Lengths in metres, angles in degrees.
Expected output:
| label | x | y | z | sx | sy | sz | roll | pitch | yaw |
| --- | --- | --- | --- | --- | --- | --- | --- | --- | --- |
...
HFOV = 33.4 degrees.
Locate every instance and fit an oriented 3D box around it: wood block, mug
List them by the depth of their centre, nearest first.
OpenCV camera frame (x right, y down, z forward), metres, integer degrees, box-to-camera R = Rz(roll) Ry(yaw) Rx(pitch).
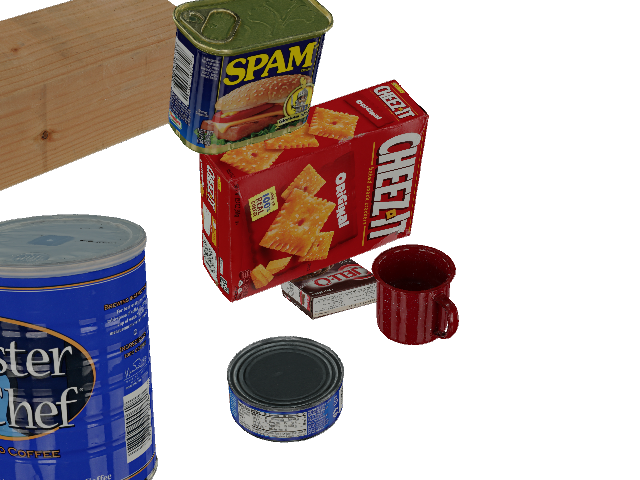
| label | x | y | z | sx | sy | sz | roll | pitch | yaw |
| --- | --- | --- | --- | --- | --- | --- | --- | --- | --- |
| wood block | -0.202 | -0.127 | 0.853 | 0.090 | 0.091 | 0.205 | 37 | 45 | 27 |
| mug | 0.112 | 0.069 | 1.198 | 0.093 | 0.081 | 0.117 | -26 | 41 | -31 |

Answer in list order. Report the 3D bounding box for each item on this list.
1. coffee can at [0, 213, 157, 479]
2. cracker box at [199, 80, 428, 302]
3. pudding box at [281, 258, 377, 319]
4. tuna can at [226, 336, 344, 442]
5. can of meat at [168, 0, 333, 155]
| label | x | y | z | sx | sy | sz | roll | pitch | yaw |
| --- | --- | --- | --- | --- | --- | --- | --- | --- | --- |
| coffee can | -0.145 | 0.065 | 0.594 | 0.103 | 0.140 | 0.103 | -1 | 16 | 0 |
| cracker box | -0.007 | -0.045 | 1.029 | 0.213 | 0.164 | 0.072 | -20 | 50 | -22 |
| pudding box | 0.015 | 0.064 | 1.465 | 0.113 | 0.039 | 0.090 | -15 | 25 | -25 |
| tuna can | -0.025 | 0.109 | 0.786 | 0.086 | 0.034 | 0.086 | -1 | 31 | 0 |
| can of meat | -0.048 | -0.111 | 0.698 | 0.101 | 0.084 | 0.057 | -19 | 51 | -32 |
